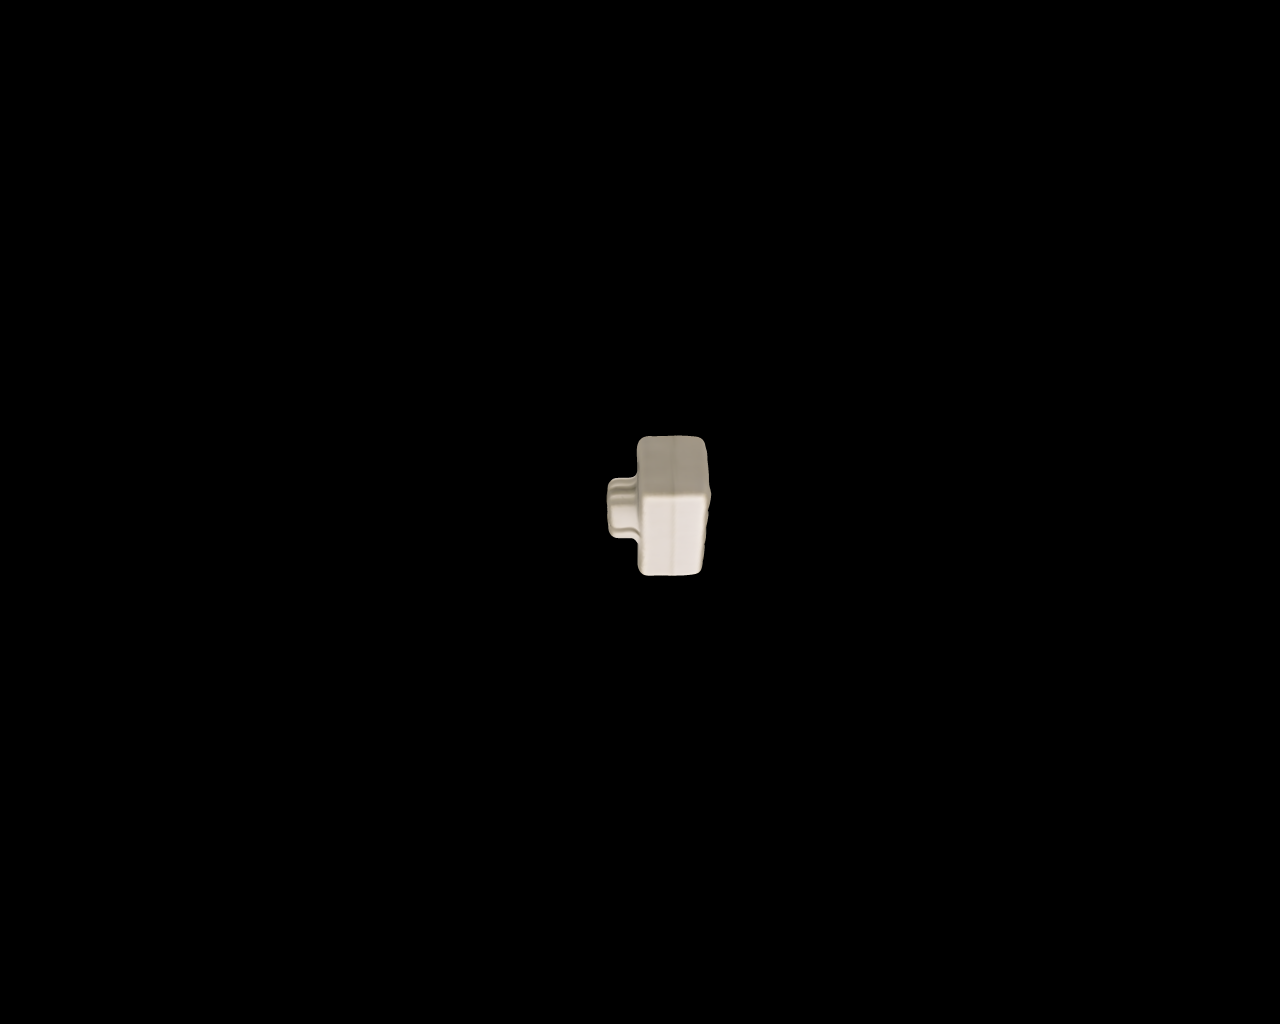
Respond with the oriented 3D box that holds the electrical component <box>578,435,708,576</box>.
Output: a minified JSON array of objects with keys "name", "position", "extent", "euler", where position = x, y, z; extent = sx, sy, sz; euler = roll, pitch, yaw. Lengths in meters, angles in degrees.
[{"name":"electrical component","position":[0.001,-0.003,0.650],"extent":[0.076,0.047,0.083],"euler":[0,-37,0]}]
